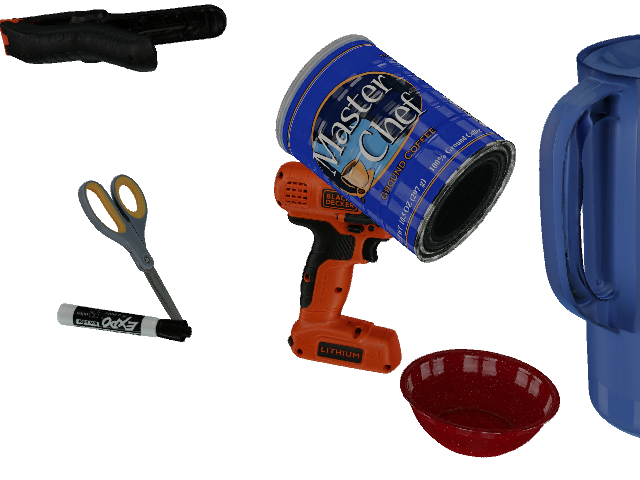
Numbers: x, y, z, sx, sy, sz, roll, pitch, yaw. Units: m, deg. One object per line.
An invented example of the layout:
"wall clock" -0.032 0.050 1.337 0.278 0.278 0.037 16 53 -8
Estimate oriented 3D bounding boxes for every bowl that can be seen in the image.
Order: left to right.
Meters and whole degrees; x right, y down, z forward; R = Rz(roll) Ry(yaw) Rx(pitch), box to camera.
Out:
"bowl" 0.160 0.173 1.092 0.162 0.055 0.162 2 24 -1

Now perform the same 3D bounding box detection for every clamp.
"clamp" -0.158 -0.154 0.796 0.172 0.039 0.120 11 22 29

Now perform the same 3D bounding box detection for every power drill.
"power drill" 0.045 0.024 0.976 0.184 0.188 0.057 9 19 15

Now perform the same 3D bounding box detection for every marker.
"marker" -0.168 0.071 0.916 0.121 0.020 0.020 6 2 16

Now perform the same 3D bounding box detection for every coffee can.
"coffee can" 0.052 -0.066 0.759 0.140 0.103 0.102 40 19 24

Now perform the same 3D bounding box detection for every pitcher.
"pitcher" 0.213 0.001 0.651 0.149 0.243 0.144 2 22 16

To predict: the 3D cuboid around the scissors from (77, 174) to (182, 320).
"scissors" -0.194 0.007 1.198 0.016 0.201 0.096 -27 19 35
